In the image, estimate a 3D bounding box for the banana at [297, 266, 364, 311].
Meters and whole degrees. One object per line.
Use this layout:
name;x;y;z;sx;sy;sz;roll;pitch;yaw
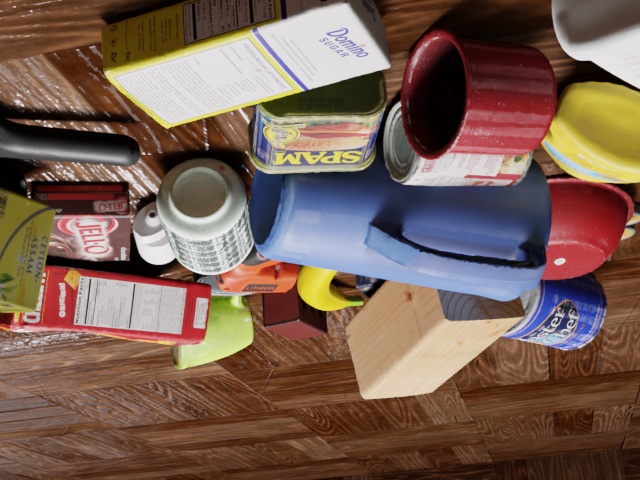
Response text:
banana;0.006;0.046;1.234;0.069;0.037;0.198;-22;160;0

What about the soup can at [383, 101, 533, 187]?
soup can;0.110;-0.077;0.857;0.102;0.068;0.069;0;160;-20

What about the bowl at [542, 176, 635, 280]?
bowl;0.240;-0.002;1.086;0.162;0.055;0.162;0;154;0

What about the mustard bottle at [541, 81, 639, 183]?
mustard bottle;0.222;-0.079;0.848;0.096;0.058;0.191;23;-178;5

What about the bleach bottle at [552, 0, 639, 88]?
bleach bottle;0.266;-0.132;0.759;0.103;0.068;0.250;-15;160;35

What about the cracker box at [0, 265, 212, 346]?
cracker box;-0.247;0.068;1.130;0.213;0.072;0.164;8;174;-33

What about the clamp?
clamp;-0.257;-0.078;0.835;0.165;0.036;0.209;-12;160;31

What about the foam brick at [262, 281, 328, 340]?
foam brick;-0.030;0.088;1.310;0.051;0.053;0.078;-14;158;24

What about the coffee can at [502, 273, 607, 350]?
coffee can;0.252;0.070;1.243;0.140;0.103;0.103;15;153;-41

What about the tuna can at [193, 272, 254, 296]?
tuna can;-0.098;0.034;1.178;0.086;0.034;0.086;-4;160;-1

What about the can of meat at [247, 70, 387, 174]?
can of meat;-0.002;-0.096;0.814;0.102;0.057;0.084;-2;157;-7

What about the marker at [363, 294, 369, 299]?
marker;0.055;0.045;1.259;0.020;0.020;0.121;-6;160;5

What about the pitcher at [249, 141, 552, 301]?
pitcher;0.070;-0.020;0.917;0.242;0.145;0.149;7;161;-20

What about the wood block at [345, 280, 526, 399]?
wood block;0.110;0.083;1.094;0.090;0.091;0.206;-2;153;-23

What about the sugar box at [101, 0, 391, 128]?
sugar box;-0.050;-0.131;0.724;0.176;0.048;0.093;-15;158;17

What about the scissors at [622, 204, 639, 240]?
scissors;0.257;-0.003;1.171;0.202;0.016;0.096;-14;157;27

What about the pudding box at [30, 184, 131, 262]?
pudding box;-0.225;-0.015;1.012;0.090;0.039;0.114;0;159;-10

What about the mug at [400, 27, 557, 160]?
mug;0.111;-0.105;0.781;0.081;0.093;0.117;0;-169;-26

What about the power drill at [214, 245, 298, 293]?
power drill;-0.007;0.001;1.076;0.184;0.057;0.188;6;157;-38
